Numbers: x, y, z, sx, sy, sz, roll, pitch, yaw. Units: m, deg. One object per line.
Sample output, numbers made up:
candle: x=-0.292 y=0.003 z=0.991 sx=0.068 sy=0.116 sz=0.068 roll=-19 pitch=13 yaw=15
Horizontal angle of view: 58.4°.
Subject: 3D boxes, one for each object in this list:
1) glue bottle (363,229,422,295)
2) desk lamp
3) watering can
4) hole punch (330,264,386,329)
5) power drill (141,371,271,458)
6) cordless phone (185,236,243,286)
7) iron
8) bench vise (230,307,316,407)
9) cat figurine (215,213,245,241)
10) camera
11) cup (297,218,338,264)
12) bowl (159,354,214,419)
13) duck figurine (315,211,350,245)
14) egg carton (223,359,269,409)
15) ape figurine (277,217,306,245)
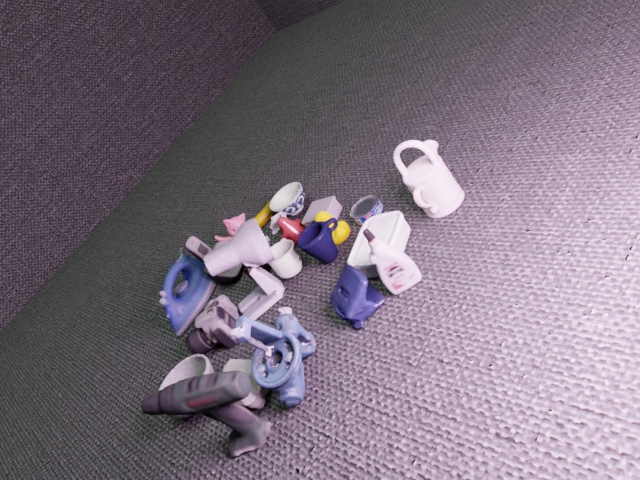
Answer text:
glue bottle: x=0.137 y=0.038 z=1.178 sx=0.078 sy=0.173 sz=0.037 roll=-35 pitch=30 yaw=12
desk lamp: x=-0.183 y=0.075 z=1.470 sx=0.203 sy=0.214 sz=0.117 roll=-41 pitch=29 yaw=0
watering can: x=0.237 y=-0.153 z=1.297 sx=0.100 sy=0.194 sz=0.173 roll=-29 pitch=31 yaw=21
hole punch: x=0.069 y=0.121 z=1.232 sx=0.101 sy=0.091 sz=0.108 roll=-44 pitch=29 yaw=-4
power drill: x=-0.209 y=0.344 z=1.140 sx=0.229 sy=0.209 sz=0.075 roll=-28 pitch=32 yaw=22
cordless phone: x=-0.314 y=0.033 z=1.714 sx=0.094 sy=0.185 sz=0.147 roll=-25 pitch=33 yaw=28
iron: x=-0.416 y=0.149 z=1.724 sx=0.118 sy=0.142 sz=0.258 roll=-19 pitch=36 yaw=35
bench vise: x=-0.108 y=0.213 z=1.185 sx=0.121 sy=0.220 sz=0.207 roll=-36 pitch=29 yaw=10
cat figurine: x=-0.274 y=-0.023 z=1.813 sx=0.127 sy=0.118 sz=0.067 roll=-31 pitch=31 yaw=18
camera: x=-0.291 y=0.228 z=1.508 sx=0.136 sy=0.101 sz=0.143 roll=-34 pitch=30 yaw=13
cup: x=0.013 y=0.005 z=1.453 sx=0.118 sy=0.095 sz=0.091 roll=-40 pitch=29 yaw=3
bowl: x=-0.309 y=0.362 z=1.374 sx=0.167 sy=0.075 sz=0.167 roll=-30 pitch=31 yaw=20
duck figurine: x=0.024 y=-0.038 z=1.507 sx=0.077 sy=0.086 sz=0.104 roll=-48 pitch=30 yaw=-11
egg carton: x=-0.169 y=0.320 z=1.270 sx=0.149 sy=0.070 sz=0.107 roll=-11 pitch=41 yaw=43
ape figurine: x=-0.086 y=-0.033 z=1.626 sx=0.078 sy=0.092 sz=0.076 roll=-43 pitch=29 yaw=-3
